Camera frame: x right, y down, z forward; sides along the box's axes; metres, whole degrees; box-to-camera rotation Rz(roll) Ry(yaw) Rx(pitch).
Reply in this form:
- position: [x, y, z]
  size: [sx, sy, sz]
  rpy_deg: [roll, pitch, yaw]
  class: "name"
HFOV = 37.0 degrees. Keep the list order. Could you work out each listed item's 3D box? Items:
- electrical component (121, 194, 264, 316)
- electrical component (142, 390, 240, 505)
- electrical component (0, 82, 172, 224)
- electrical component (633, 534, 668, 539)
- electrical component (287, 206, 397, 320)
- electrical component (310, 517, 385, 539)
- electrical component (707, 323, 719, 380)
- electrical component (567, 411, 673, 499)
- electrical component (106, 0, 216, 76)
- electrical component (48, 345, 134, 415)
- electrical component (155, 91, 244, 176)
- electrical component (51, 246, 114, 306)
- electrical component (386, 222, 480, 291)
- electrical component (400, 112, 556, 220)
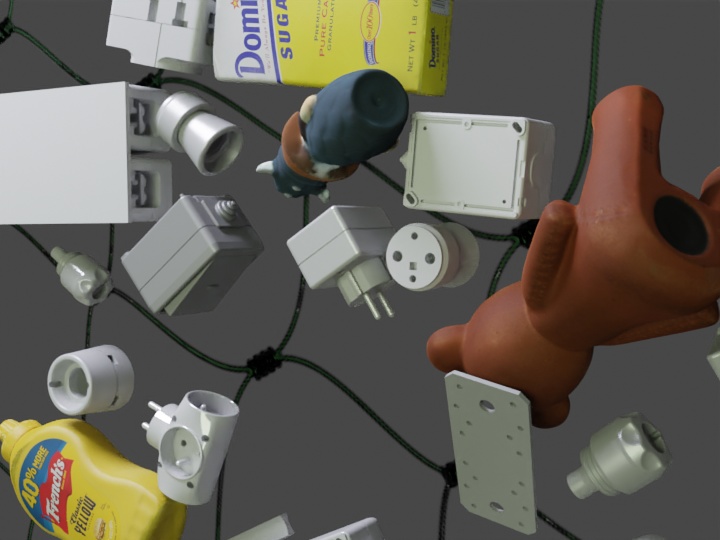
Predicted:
- position: [-0.120, -0.013, 0.809]
  size: [0.096, 0.062, 0.061]
  rpy_deg: [-42, 72, 25]
  class: "electrical component"
- position: [-0.139, 0.130, 0.838]
  size: [0.079, 0.044, 0.077]
  rpy_deg: [26, 105, 27]
  class: "electrical component"
- position: [-0.239, -0.091, 0.877]
  size: [0.186, 0.060, 0.105]
  rpy_deg: [1, 93, 31]
  class: "electrical component"
- position: [0.175, 0.215, 0.648]
  size: [0.054, 0.059, 0.095]
  rpy_deg: [-31, 77, 28]
  class: "electrical component"
- position: [0.000, 0.000, 0.736]
  size: [0.047, 0.066, 0.076]
  rpy_deg: [-36, 75, 27]
  class: "electrical component"
- position: [-0.014, 0.217, 0.763]
  size: [0.096, 0.061, 0.061]
  rpy_deg: [-26, 79, 23]
  class: "electrical component"
- position: [0.240, 0.036, 0.579]
  size: [0.100, 0.100, 0.048]
  rpy_deg: [-32, 89, 28]
  class: "electrical component"
- position: [0.157, 0.119, 0.663]
  size: [0.062, 0.043, 0.043]
  rpy_deg: [-41, 73, 28]
  class: "electrical component"
- position: [-0.144, -0.181, 0.821]
  size: [0.089, 0.050, 0.055]
  rpy_deg: [16, 101, 29]
  class: "electrical component"
- position: [-0.222, 0.091, 0.883]
  size: [0.055, 0.047, 0.055]
  rpy_deg: [2, 93, 31]
  class: "electrical component"
- position: [-0.122, -0.104, 0.816]
  size: [0.055, 0.045, 0.045]
  rpy_deg: [40, 111, 23]
  class: "electrical component"
- position: [-0.235, 0.001, 0.894]
  size: [0.061, 0.035, 0.035]
  rpy_deg: [38, 110, 26]
  class: "electrical component"
- position: [0.048, -0.009, 0.713]
  size: [0.045, 0.055, 0.045]
  rpy_deg: [2, 93, 31]
  class: "electrical component"
- position: [0.073, -0.067, 0.693]
  size: [0.096, 0.061, 0.061]
  rpy_deg: [8, 97, 30]
  class: "electrical component"
